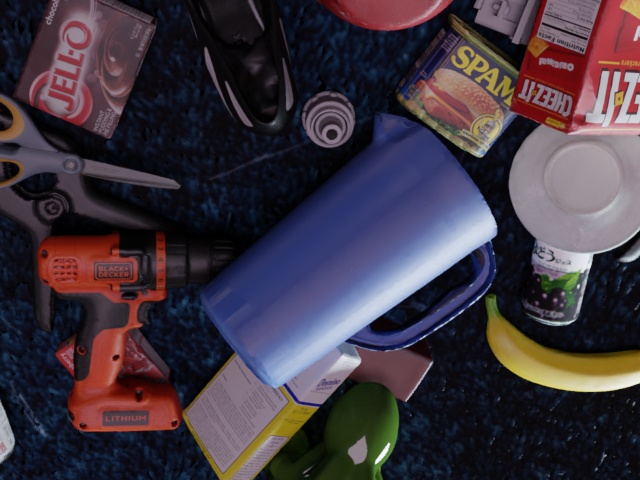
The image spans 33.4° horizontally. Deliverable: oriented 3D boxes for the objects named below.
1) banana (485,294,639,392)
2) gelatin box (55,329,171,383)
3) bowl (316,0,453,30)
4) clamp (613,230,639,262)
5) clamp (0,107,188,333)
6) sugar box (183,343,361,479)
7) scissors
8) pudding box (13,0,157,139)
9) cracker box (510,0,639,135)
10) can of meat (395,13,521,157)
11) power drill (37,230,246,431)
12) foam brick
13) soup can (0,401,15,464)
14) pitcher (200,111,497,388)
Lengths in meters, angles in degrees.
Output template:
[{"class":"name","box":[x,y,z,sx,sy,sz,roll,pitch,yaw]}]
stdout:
[{"class":"banana","box":[0.242,0.115,1.045,0.197,0.037,0.070,18,112,-10]},{"class":"gelatin box","box":[-0.198,0.120,1.031,0.073,0.030,0.089,-31,110,9]},{"class":"bowl","box":[0.056,-0.223,0.855,0.162,0.055,0.162,0,139,0]},{"class":"clamp","box":[0.328,-0.063,0.978,0.171,0.039,0.120,-28,114,8]},{"class":"clamp","box":[-0.244,-0.024,0.965,0.164,0.036,0.210,-39,109,5]},{"class":"sugar box","box":[-0.048,0.140,1.013,0.176,0.093,0.048,-47,147,14]},{"class":"scissors","box":[-0.224,-0.085,0.922,0.201,0.016,0.096,-4,108,-9]},{"class":"pudding box","box":[-0.200,-0.156,0.915,0.090,0.039,0.114,23,109,-11]},{"class":"cracker box","box":[0.257,-0.194,0.862,0.163,0.072,0.214,-5,117,-41]},{"class":"can of meat","box":[0.128,-0.133,0.931,0.102,0.057,0.084,34,109,-15]},{"class":"power drill","box":[-0.161,0.080,0.972,0.184,0.057,0.188,1,110,-8]},{"class":"foam brick","box":[0.060,0.110,1.028,0.078,0.053,0.051,24,109,-10]},{"class":"soup can","box":[-0.341,0.166,1.024,0.068,0.068,0.102,-13,113,2]},{"class":"pitcher","box":[0.027,0.022,0.917,0.243,0.149,0.145,-38,153,-3]}]
